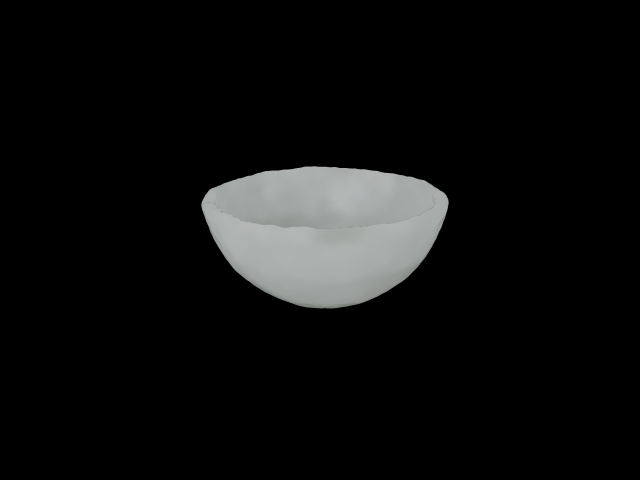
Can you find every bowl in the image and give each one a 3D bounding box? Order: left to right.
[{"bbox_3d":[0.004,0.001,0.400,0.167,0.075,0.167,0,19,0],"label":"bowl"}]
